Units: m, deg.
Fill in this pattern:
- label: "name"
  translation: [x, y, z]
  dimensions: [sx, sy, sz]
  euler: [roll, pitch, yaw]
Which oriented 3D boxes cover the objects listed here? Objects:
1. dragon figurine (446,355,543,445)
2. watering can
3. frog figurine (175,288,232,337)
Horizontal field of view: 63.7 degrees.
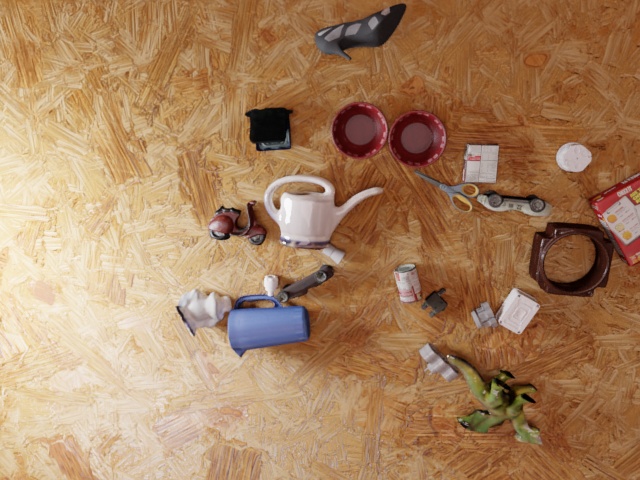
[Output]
- label: "dragon figurine"
  translation: [0.518, 0.513, 1.589]
  dimensions: [0.410, 0.239, 0.124]
  euler: [27, 24, -2]
- label: "watering can"
  translation: [0.005, -0.076, 1.513]
  dimensions: [0.348, 0.222, 0.105]
  euler: [5, 15, 6]
- label: "frog figurine"
  translation: [-0.366, 0.213, 1.636]
  dimensions: [0.161, 0.137, 0.121]
  euler: [-29, -2, -17]
